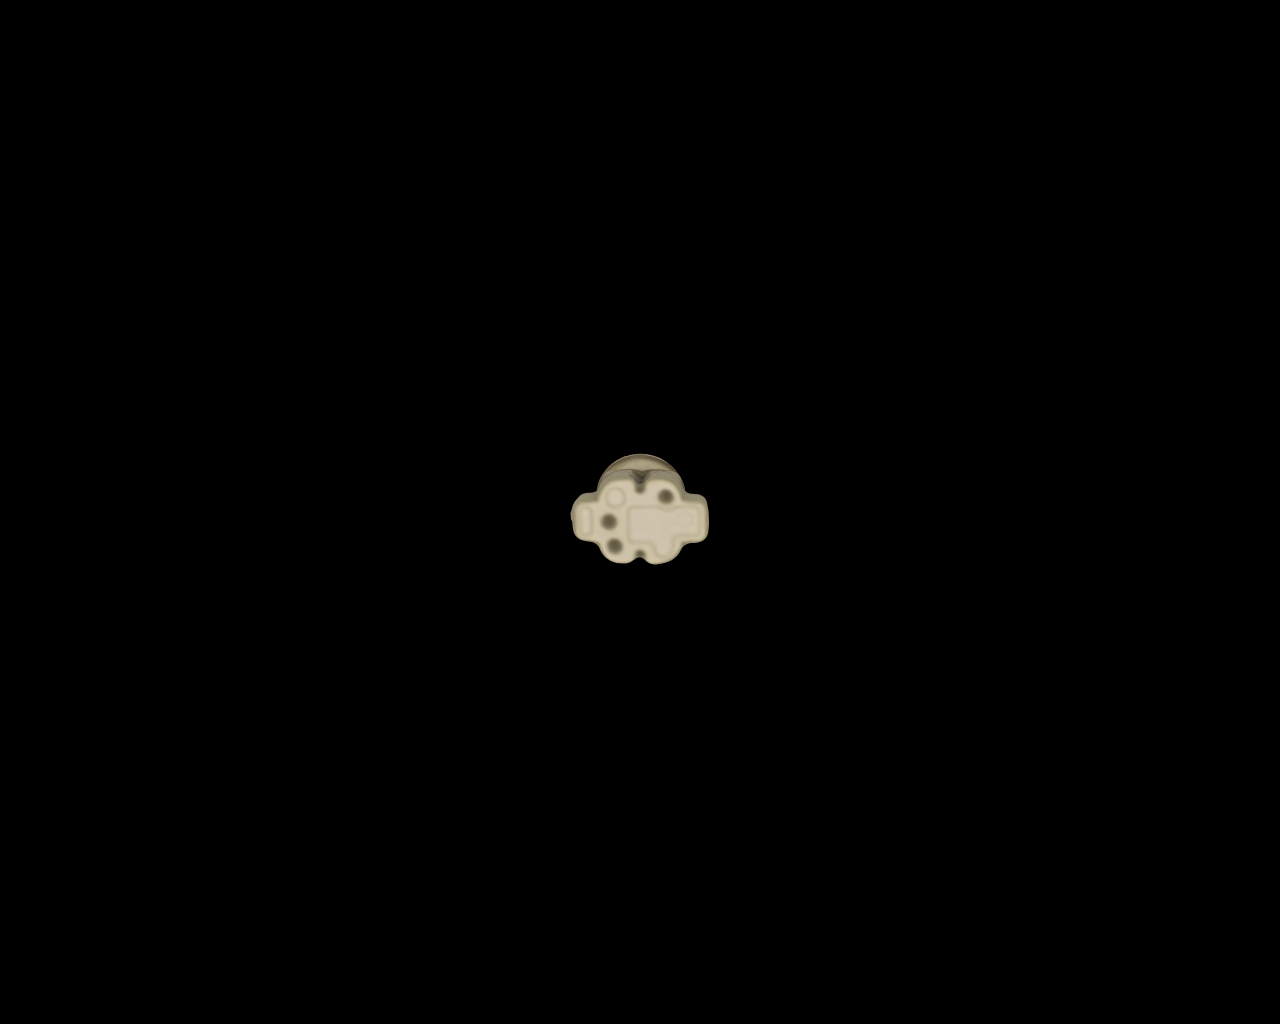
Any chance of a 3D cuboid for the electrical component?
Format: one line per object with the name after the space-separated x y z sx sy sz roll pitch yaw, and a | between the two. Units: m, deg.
0.001 -0.003 0.650 0.078 0.058 0.057 0 17 0 | electrical component
